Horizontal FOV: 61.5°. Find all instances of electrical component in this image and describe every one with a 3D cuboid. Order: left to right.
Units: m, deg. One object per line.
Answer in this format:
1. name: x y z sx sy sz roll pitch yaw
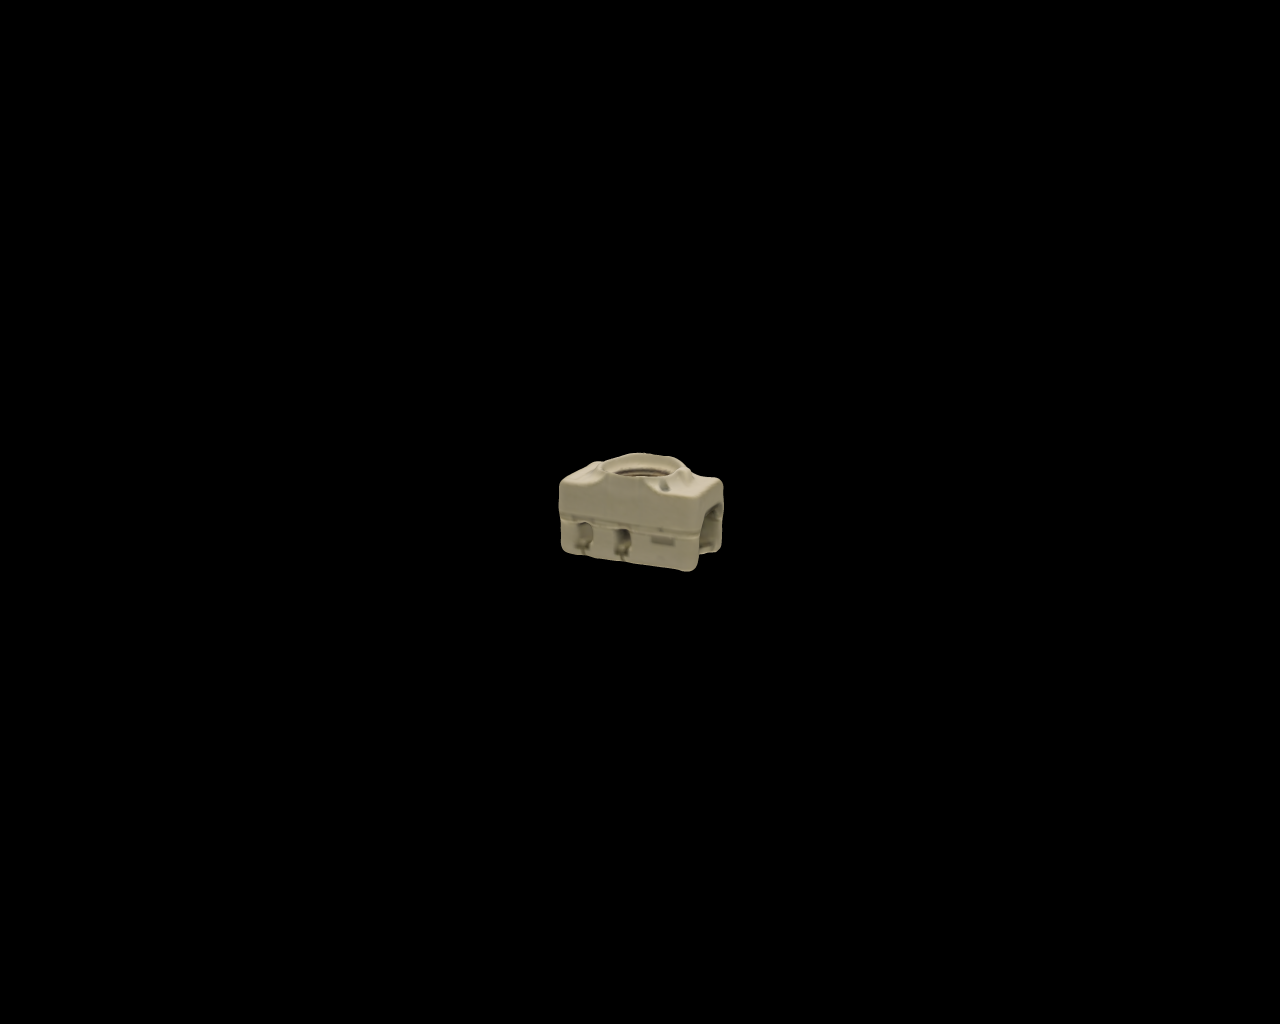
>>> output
1. electrical component: 0.001 -0.003 0.650 0.089 0.055 0.050 8 20 24
